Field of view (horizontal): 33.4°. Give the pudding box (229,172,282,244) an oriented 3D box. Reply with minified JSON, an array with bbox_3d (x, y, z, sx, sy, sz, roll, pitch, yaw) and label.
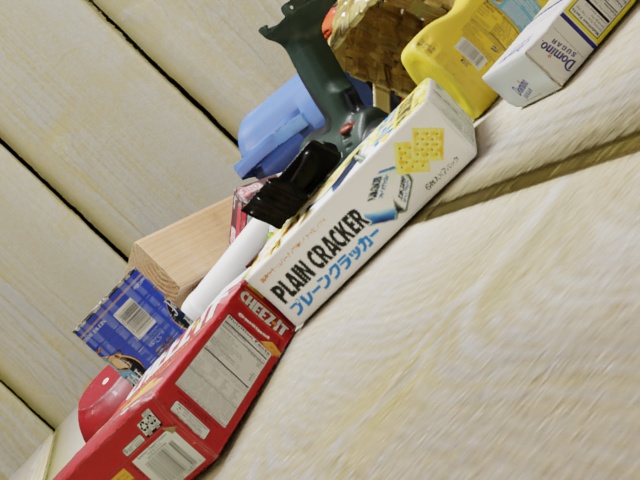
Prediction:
[{"bbox_3d":[-0.059,-0.038,1.361,0.113,0.039,0.090,-19,-40,-30],"label":"pudding box"}]

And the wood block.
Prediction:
[{"bbox_3d":[-0.148,0.021,1.409,0.205,0.090,0.091,-30,-26,-41],"label":"wood block"}]

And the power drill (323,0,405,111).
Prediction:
[{"bbox_3d":[0.090,-0.231,1.309,0.184,0.187,0.057,-51,6,-25],"label":"power drill"}]

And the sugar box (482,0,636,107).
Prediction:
[{"bbox_3d":[0.209,-0.183,0.830,0.176,0.048,0.093,-51,6,-9],"label":"sugar box"}]

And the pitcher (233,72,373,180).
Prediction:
[{"bbox_3d":[-0.009,-0.161,1.416,0.243,0.144,0.149,-35,44,55],"label":"pitcher"}]

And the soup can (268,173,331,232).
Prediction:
[{"bbox_3d":[-0.005,-0.018,1.122,0.068,0.068,0.102,-50,6,-36],"label":"soup can"}]

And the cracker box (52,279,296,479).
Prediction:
[{"bbox_3d":[-0.120,0.139,0.853,0.164,0.072,0.213,-44,6,25],"label":"cracker box"}]

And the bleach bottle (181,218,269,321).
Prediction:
[{"bbox_3d":[-0.066,-0.001,1.281,0.251,0.068,0.102,-54,0,15],"label":"bleach bottle"}]

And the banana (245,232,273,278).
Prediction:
[{"bbox_3d":[-0.093,0.083,1.104,0.037,0.069,0.197,11,57,33],"label":"banana"}]

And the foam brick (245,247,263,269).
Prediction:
[{"bbox_3d":[-0.037,0.015,1.202,0.078,0.051,0.053,-50,6,-27],"label":"foam brick"}]

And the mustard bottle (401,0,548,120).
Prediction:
[{"bbox_3d":[0.169,-0.210,1.034,0.191,0.096,0.058,-49,5,-21],"label":"mustard bottle"}]

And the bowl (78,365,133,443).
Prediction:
[{"bbox_3d":[-0.255,0.197,1.354,0.162,0.055,0.162,-38,19,15],"label":"bowl"}]

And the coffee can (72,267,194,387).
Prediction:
[{"bbox_3d":[-0.194,0.114,1.212,0.103,0.140,0.103,-46,6,6],"label":"coffee can"}]
